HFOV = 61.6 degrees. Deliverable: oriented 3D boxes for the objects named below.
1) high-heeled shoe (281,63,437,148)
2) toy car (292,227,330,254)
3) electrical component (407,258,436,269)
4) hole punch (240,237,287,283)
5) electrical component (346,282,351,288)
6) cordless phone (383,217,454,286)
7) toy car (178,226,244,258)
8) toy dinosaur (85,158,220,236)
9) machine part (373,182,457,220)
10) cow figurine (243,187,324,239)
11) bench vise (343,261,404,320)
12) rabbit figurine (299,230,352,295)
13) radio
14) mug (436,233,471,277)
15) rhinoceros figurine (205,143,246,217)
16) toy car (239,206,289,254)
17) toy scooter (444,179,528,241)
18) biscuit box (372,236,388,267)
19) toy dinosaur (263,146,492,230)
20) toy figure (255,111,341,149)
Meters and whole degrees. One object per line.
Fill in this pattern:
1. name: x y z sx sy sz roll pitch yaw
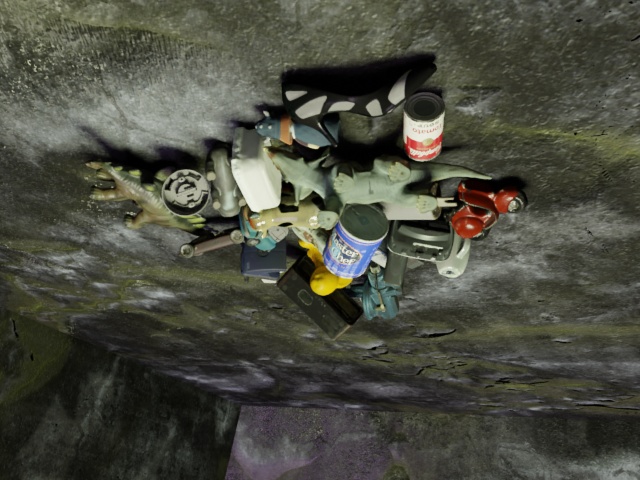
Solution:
1. high-heeled shoe: 0.055 -0.256 0.878 0.249 0.086 0.145 -31 102 28
2. toy car: -0.003 -0.004 1.254 0.202 0.056 0.073 42 164 32
3. electrical component: 0.230 0.027 1.306 0.119 0.075 0.048 22 149 -26
4. hole punch: -0.146 0.040 1.410 0.116 0.142 0.092 8 157 -25
5. electrical component: 0.061 0.086 1.463 0.063 0.094 0.021 -1 -174 22
6. cordless phone: 0.219 0.034 1.219 0.147 0.089 0.184 10 117 3
7. toy car: -0.265 0.003 1.365 0.202 0.053 0.089 -15 -177 10
8. toy dinosaur: -0.377 -0.084 1.287 0.199 0.105 0.470 -4 160 18
9. machine part: 0.160 -0.080 1.110 0.243 0.079 0.079 2 152 31
10. cow figurine: -0.075 -0.059 1.184 0.195 0.127 0.085 2 125 14
11. bench vise: 0.122 0.147 1.523 0.241 0.129 0.223 -4 146 19
12. rabbit figurine: 0.014 0.065 1.347 0.122 0.173 0.162 -4 144 19
13. radio: 0.000 0.151 1.425 0.229 0.131 0.073 43 112 4
14. mug: 0.313 0.027 1.237 0.081 0.107 0.109 20 153 -19
15. rhinoceros figurine: -0.207 -0.118 1.158 0.073 0.112 0.190 -16 140 -12
16. toy car: -0.127 -0.033 1.294 0.103 0.109 0.161 -16 155 11
17. toy scooter: 0.315 -0.068 1.097 0.135 0.075 0.184 21 148 -16
18. biscuit box: 0.123 0.002 1.306 0.202 0.063 0.059 31 147 -32
19. toy dinosaur: 0.097 -0.118 1.028 0.405 0.192 0.131 -2 119 -5
20. toy figure: -0.040 -0.202 0.985 0.155 0.064 0.057 5 160 9
